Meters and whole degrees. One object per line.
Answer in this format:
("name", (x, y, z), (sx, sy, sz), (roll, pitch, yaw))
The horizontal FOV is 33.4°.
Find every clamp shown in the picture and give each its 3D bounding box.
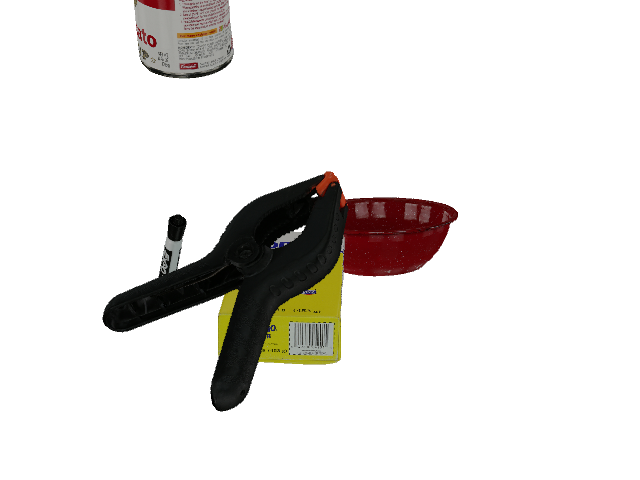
("clamp", (-0.039, 0.027, 0.654), (0.120, 0.171, 0.039), (42, -16, 34))

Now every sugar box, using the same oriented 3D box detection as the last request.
("sugar box", (-0.028, 0.041, 0.870), (0.093, 0.048, 0.176), (2, 24, 1))

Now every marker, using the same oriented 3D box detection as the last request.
("marker", (-0.160, 0.019, 1.140), (0.020, 0.121, 0.020), (10, 42, -9))

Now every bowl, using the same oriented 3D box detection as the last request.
("bowl", (0.058, -0.002, 1.077), (0.162, 0.055, 0.162), (-2, 13, 0))

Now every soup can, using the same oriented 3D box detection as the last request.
("soup can", (-0.093, -0.170, 0.720), (0.068, 0.102, 0.068), (1, 37, -1))
